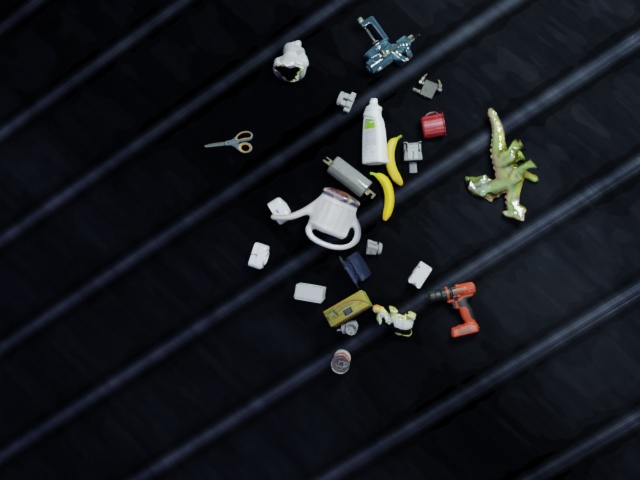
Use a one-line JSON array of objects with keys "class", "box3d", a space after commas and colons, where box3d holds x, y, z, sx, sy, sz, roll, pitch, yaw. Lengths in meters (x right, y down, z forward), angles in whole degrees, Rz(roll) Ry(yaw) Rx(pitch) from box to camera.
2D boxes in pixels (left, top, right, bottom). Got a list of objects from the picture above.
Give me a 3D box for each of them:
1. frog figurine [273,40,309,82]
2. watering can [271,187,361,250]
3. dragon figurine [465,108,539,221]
[{"class": "frog figurine", "box3d": [-0.114, -0.699, 2.015, 0.137, 0.163, 0.120, -10, -37, 15]}, {"class": "watering can", "box3d": [0.006, -0.099, 1.962, 0.347, 0.224, 0.104, 23, 2, -4]}, {"class": "dragon figurine", "box3d": [0.653, -0.256, 1.904, 0.241, 0.412, 0.122, -35, -6, 13]}]
